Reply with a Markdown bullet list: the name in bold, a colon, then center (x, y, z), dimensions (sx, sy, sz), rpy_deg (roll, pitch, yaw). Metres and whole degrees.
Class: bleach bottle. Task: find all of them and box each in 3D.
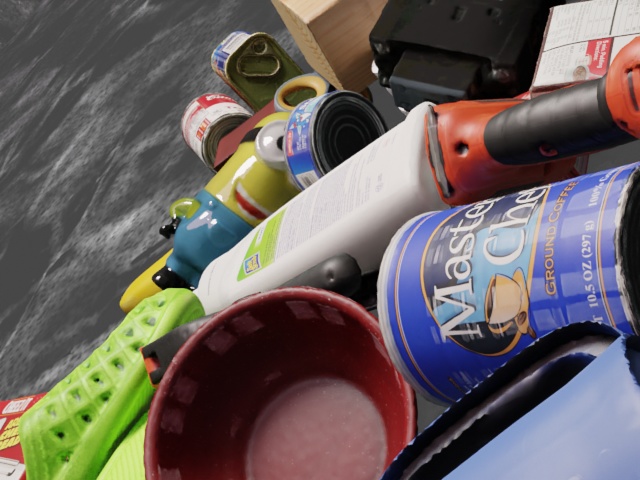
- **bleach bottle**: center (-0.005, 0.001, 0.768), dimensions (0.251, 0.068, 0.102), rpy_deg (-29, 30, 36)

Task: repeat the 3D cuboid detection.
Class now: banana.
- **banana**: center (-0.114, 0.011, 0.945), dimensions (0.198, 0.037, 0.069), rpy_deg (-39, 28, 14)

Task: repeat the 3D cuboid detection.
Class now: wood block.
- **wood block**: center (0.071, -0.227, 0.905), dimensions (0.206, 0.090, 0.090), rpy_deg (-37, 40, -3)

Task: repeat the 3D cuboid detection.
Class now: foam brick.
- **foam brick**: center (-0.050, -0.082, 0.971), dimensions (0.078, 0.053, 0.051), rpy_deg (-35, 27, 24)

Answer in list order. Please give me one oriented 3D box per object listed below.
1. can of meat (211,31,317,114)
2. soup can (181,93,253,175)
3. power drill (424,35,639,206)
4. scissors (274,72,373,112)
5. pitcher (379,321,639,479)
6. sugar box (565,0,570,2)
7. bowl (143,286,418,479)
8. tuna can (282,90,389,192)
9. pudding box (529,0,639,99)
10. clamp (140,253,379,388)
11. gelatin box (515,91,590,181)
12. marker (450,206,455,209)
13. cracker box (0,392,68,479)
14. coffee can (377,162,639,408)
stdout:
- **can of meat**: center (-0.053, -0.153, 1.026), dimensions (0.057, 0.102, 0.084), rpy_deg (-45, 23, -1)
- **soup can**: center (-0.095, -0.103, 1.051), dimensions (0.068, 0.068, 0.102), rpy_deg (-45, 25, 0)
- **power drill**: center (0.159, -0.066, 0.535), dimensions (0.184, 0.057, 0.188), rpy_deg (-9, -4, -37)
- **scissors**: center (0.017, -0.159, 0.974), dimensions (0.096, 0.016, 0.201), rpy_deg (6, 44, 7)
- **pitcher**: center (0.055, 0.146, 0.387), dimensions (0.243, 0.145, 0.149), rpy_deg (-39, -10, 20)
- **sugar box**: center (0.188, -0.274, 0.848), dimensions (0.048, 0.093, 0.176), rpy_deg (-14, 39, 49)
- **bowl**: center (-0.014, 0.109, 0.581), dimensions (0.162, 0.055, 0.162), rpy_deg (-11, 62, 23)
- **tuna can**: center (0.015, -0.070, 0.816), dimensions (0.034, 0.086, 0.086), rpy_deg (-11, 42, 49)
- **pudding box**: center (0.188, -0.110, 0.636), dimensions (0.114, 0.039, 0.090), rpy_deg (-4, 43, 28)
- **clamp**: center (-0.035, 0.049, 0.656), dimensions (0.171, 0.120, 0.039), rpy_deg (-23, 72, 4)
- **gelatin box**: center (0.136, -0.062, 0.683), dimensions (0.073, 0.030, 0.089), rpy_deg (-22, 34, 39)
- **marker**: center (0.092, -0.003, 0.636), dimensions (0.020, 0.020, 0.121), rpy_deg (-34, 45, 23)
- **cracker box**: center (-0.254, 0.223, 0.802), dimensions (0.165, 0.072, 0.213), rpy_deg (-16, 37, 45)
- **coffee can**: center (0.111, 0.024, 0.505), dimensions (0.141, 0.102, 0.102), rpy_deg (-14, 39, 47)
